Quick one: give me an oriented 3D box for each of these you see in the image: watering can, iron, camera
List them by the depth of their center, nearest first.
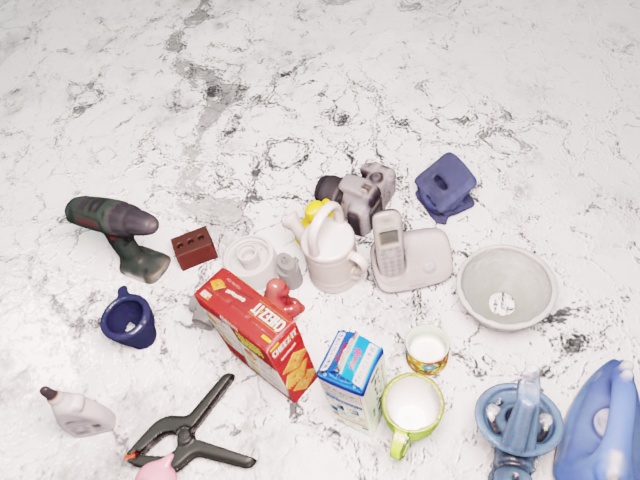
[{"bbox_3d":[0.417,0.259,0.817,0.118,0.142,0.258,14,58,19],"label":"iron"},{"bbox_3d":[0.008,0.005,1.035,0.172,0.194,0.101,8,56,15],"label":"watering can"},{"bbox_3d":[0.066,-0.102,1.161,0.136,0.101,0.143,23,61,24],"label":"camera"}]

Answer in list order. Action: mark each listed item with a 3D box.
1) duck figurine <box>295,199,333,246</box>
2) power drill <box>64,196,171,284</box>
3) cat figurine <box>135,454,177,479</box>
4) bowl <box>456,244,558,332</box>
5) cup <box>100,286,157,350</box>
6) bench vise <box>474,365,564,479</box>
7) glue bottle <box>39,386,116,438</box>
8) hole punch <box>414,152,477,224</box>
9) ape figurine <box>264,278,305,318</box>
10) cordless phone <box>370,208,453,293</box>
[{"bbox_3d":[-0.010,-0.038,1.137,0.077,0.086,0.105,35,67,29],"label":"duck figurine"},{"bbox_3d":[-0.370,-0.005,1.099,0.229,0.209,0.076,17,59,20],"label":"power drill"},{"bbox_3d":[-0.262,0.381,0.859,0.128,0.118,0.067,-28,55,-11],"label":"cat figurine"},{"bbox_3d":[0.319,0.095,0.993,0.167,0.075,0.167,-5,54,7],"label":"bowl"},{"bbox_3d":[-0.343,0.150,1.054,0.092,0.095,0.117,-20,54,-5],"label":"cup"},{"bbox_3d":[0.282,0.274,0.780,0.121,0.220,0.207,-8,54,4],"label":"bench vise"},{"bbox_3d":[-0.401,0.273,0.926,0.078,0.173,0.037,-11,53,2],"label":"glue bottle"},{"bbox_3d":[0.248,-0.104,1.137,0.101,0.091,0.108,-26,54,-9],"label":"hole punch"},{"bbox_3d":[-0.073,0.103,1.043,0.076,0.092,0.077,-17,54,-2],"label":"ape figurine"},{"bbox_3d":[0.160,0.008,1.014,0.147,0.185,0.094,-14,53,0],"label":"cordless phone"}]
